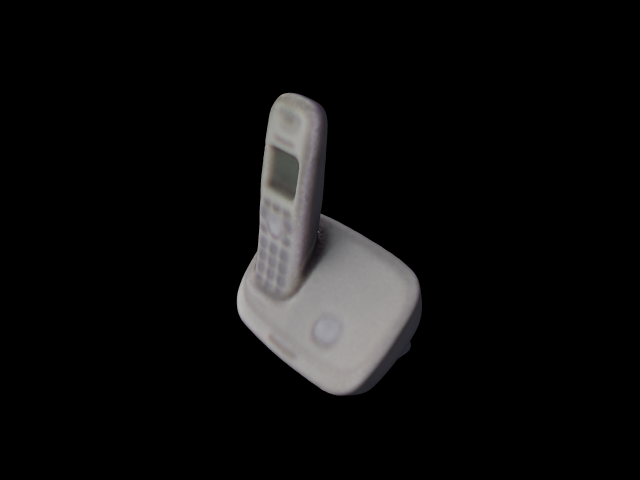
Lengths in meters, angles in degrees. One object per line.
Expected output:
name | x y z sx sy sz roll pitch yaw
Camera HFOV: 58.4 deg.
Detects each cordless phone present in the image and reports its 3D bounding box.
cordless phone | 0.004 0.001 0.400 0.094 0.185 0.147 -27 41 -35
